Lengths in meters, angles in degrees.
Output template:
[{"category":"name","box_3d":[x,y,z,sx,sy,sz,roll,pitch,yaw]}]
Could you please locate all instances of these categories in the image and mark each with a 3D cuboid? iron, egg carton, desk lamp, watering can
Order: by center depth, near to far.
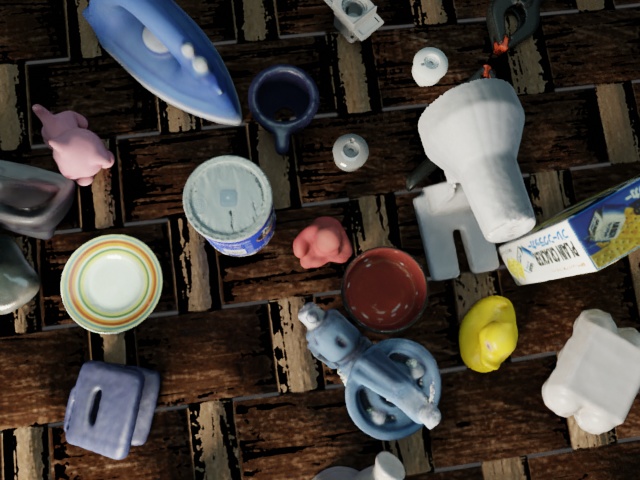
[{"category":"watering can","box_3d":[0.032,0.322,0.648,0.101,0.194,0.173,12,81,-1]},{"category":"desk lamp","box_3d":[0.189,-0.065,0.706,0.118,0.213,0.203,-12,82,-4]},{"category":"egg carton","box_3d":[0.362,0.172,0.751,0.107,0.069,0.150,29,81,2]},{"category":"iron","box_3d":[-0.201,-0.264,0.752,0.258,0.141,0.119,42,82,4]}]

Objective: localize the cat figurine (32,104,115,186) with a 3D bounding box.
[{"category":"cat figurine","box_3d":[-0.319,-0.124,0.736,0.067,0.117,0.128,-42,85,-8]}]

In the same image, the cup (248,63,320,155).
[{"category":"cup","box_3d":[-0.048,-0.162,0.768,0.091,0.095,0.118,1,81,-3]}]

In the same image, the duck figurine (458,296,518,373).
[{"category":"duck figurine","box_3d":[0.228,0.122,0.744,0.077,0.086,0.105,22,81,1]}]

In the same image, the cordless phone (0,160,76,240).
[{"category":"cordless phone","box_3d":[-0.397,-0.067,0.690,0.147,0.185,0.094,11,81,-1]}]

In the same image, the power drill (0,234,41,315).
[{"category":"power drill","box_3d":[-0.415,0.034,0.662,0.076,0.208,0.229,-36,85,-7]}]

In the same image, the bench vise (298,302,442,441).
[{"category":"bench vise","box_3d":[0.055,0.159,0.661,0.207,0.219,0.121,24,81,1]}]

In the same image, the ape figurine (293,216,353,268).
[{"category":"ape figurine","box_3d":[0.007,0.003,0.747,0.078,0.092,0.076,24,81,1]}]

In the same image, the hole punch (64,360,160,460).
[{"category":"hole punch","box_3d":[-0.261,0.207,0.703,0.101,0.091,0.109,10,81,-1]}]
